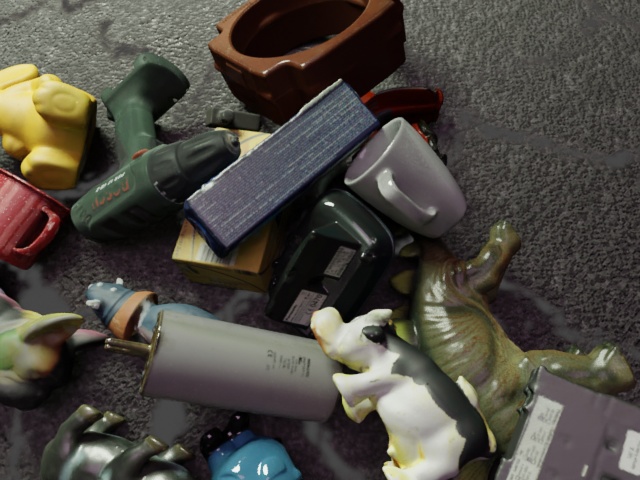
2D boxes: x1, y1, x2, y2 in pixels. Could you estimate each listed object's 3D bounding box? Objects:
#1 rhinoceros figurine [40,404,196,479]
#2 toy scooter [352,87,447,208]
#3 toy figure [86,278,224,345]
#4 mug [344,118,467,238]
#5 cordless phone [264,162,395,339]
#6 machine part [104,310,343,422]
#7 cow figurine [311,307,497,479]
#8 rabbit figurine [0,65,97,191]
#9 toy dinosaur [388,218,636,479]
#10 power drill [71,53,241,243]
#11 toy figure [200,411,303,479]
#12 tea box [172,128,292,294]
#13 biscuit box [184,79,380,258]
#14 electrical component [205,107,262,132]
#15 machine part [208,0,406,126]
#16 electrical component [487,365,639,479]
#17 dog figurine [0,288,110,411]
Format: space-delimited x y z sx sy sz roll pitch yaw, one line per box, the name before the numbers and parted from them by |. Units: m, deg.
rhinoceros figurine | -0.169 0.228 0.479 0.190 0.073 0.112 27 68 16
toy scooter | 0.093 -0.122 0.621 0.135 0.075 0.184 -16 56 -1
toy figure | -0.172 0.085 0.552 0.155 0.064 0.057 17 88 11
mug | 0.089 -0.048 0.505 0.107 0.110 0.081 36 110 -17
cordless phone | -0.001 -0.001 0.573 0.089 0.146 0.184 20 29 -19
machine part | -0.069 0.116 0.488 0.243 0.079 0.079 15 65 -16
cow figurine | 0.062 0.112 0.434 0.098 0.068 0.167 -30 65 -4
rabbit figurine | -0.354 -0.151 0.622 0.173 0.121 0.162 6 33 -21
toy dinosaur | 0.162 0.142 0.485 0.199 0.105 0.472 -28 57 -1
power drill | -0.181 -0.109 0.598 0.232 0.086 0.207 -31 57 25
toy figure | -0.038 0.238 0.462 0.082 0.089 0.180 -35 59 -16
tea box | -0.087 -0.035 0.598 0.098 0.068 0.169 10 65 9
biscuit box | -0.037 -0.068 0.525 0.203 0.059 0.063 -40 90 -16
electrical component | -0.100 -0.140 0.633 0.063 0.094 0.021 6 95 -20
machine part | -0.014 -0.235 0.647 0.201 0.087 0.201 -41 49 -12
electrical component | 0.198 0.169 0.382 0.134 0.058 0.115 24 81 19
dog figurine | -0.333 0.075 0.546 0.219 0.108 0.191 -2 62 -2
